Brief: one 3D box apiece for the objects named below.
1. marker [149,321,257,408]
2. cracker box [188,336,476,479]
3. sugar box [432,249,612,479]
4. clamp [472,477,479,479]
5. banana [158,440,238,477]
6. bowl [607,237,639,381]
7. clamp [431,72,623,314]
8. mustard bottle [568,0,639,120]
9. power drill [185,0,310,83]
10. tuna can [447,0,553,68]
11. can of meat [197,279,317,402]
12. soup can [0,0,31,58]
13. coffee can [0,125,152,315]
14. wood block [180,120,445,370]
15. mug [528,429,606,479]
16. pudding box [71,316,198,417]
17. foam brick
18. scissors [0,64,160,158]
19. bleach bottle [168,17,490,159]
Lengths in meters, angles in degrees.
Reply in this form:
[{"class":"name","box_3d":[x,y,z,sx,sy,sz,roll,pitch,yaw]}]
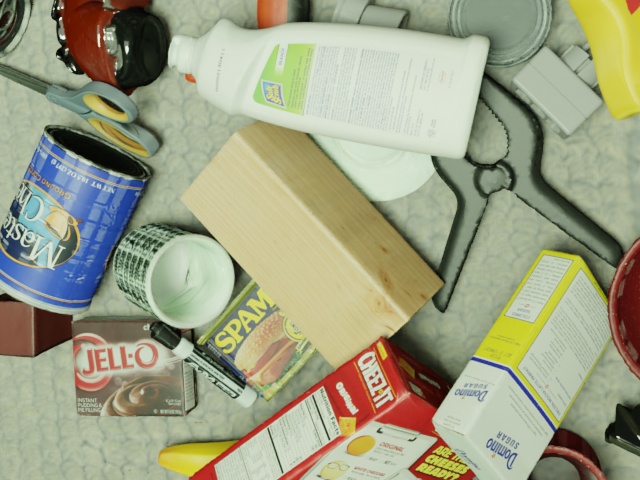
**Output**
[{"class":"marker","box_3d":[-0.106,0.111,0.961,0.020,0.020,0.121,-43,114,14]},{"class":"cracker box","box_3d":[0.022,0.189,0.896,0.214,0.164,0.072,-38,47,14]},{"class":"sugar box","box_3d":[0.166,0.104,0.849,0.176,0.048,0.093,-51,125,-17]},{"class":"clamp","box_3d":[0.144,0.266,0.940,0.171,0.039,0.120,44,109,8]},{"class":"banana","box_3d":[-0.052,0.184,0.971,0.198,0.037,0.069,-26,108,19]},{"class":"bowl","box_3d":[0.315,0.052,0.865,0.162,0.055,0.162,2,97,12]},{"class":"clamp","box_3d":[0.159,-0.050,0.899,0.165,0.036,0.210,-9,98,13]},{"class":"mustard bottle","box_3d":[0.238,-0.197,0.840,0.096,0.058,0.191,-22,90,-27]},{"class":"power drill","box_3d":[-0.067,-0.224,0.921,0.184,0.057,0.188,11,99,12]},{"class":"tuna can","box_3d":[0.150,-0.186,0.887,0.086,0.033,0.086,2,97,13]},{"class":"can of meat","box_3d":[-0.044,0.081,0.953,0.084,0.057,0.102,43,104,2]},{"class":"soup can","box_3d":[-0.327,-0.219,0.977,0.102,0.068,0.068,28,102,9]},{"class":"coffee can","box_3d":[-0.227,-0.018,0.959,0.103,0.102,0.140,29,102,8]},{"class":"wood block","box_3d":[-0.006,0.001,0.905,0.206,0.090,0.091,47,121,5]},{"class":"mug","box_3d":[0.200,0.218,0.898,0.093,0.081,0.117,-21,91,14]},{"class":"pudding box","box_3d":[-0.173,0.117,0.995,0.113,0.039,0.090,-2,95,13]},{"class":"foam brick","box_3d":[-0.271,0.075,0.993,0.053,0.078,0.051,2,98,13]},{"class":"scissors","box_3d":[-0.232,-0.137,0.961,0.202,0.096,0.016,31,67,6]},{"class":"bleach bottle","box_3d":[0.003,-0.136,0.859,0.251,0.068,0.102,13,99,7]}]
